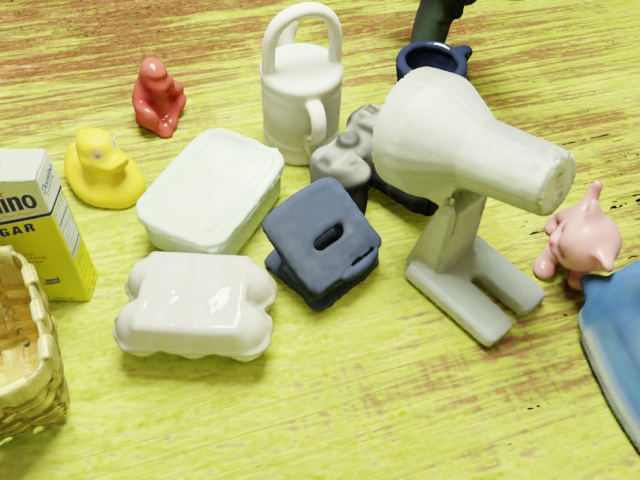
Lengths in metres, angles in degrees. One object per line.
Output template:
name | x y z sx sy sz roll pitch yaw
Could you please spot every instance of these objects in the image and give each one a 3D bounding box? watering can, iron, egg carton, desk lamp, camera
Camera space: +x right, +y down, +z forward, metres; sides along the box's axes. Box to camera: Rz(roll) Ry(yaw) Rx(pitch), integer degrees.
watering can | -0.026 -0.196 0.686 0.101 0.194 0.172 -31 60 -24
iron | 0.334 0.114 0.500 0.118 0.141 0.258 -5 53 -7
egg carton | -0.118 0.066 0.558 0.150 0.069 0.107 2 52 -1
desk lamp | 0.147 -0.038 0.561 0.118 0.214 0.202 -34 61 -25
camera | 0.079 -0.084 0.664 0.136 0.101 0.143 36 59 22

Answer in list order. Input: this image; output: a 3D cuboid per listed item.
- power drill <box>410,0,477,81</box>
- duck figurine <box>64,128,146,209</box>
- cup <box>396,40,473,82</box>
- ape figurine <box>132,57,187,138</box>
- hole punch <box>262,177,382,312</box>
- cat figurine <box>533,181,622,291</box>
power drill | 0.175 -0.305 0.771 0.076 0.208 0.229 -31 60 -24
duck figurine | -0.256 -0.093 0.663 0.104 0.086 0.078 28 56 18
cup | 0.151 -0.207 0.766 0.118 0.095 0.091 -30 59 -23
ape figurine | -0.210 -0.191 0.736 0.078 0.092 0.076 -34 61 -25
hole punch | 0.006 0.002 0.600 0.109 0.091 0.101 -37 62 -27
cat figurine | 0.280 -0.008 0.605 0.067 0.118 0.128 20 54 12
